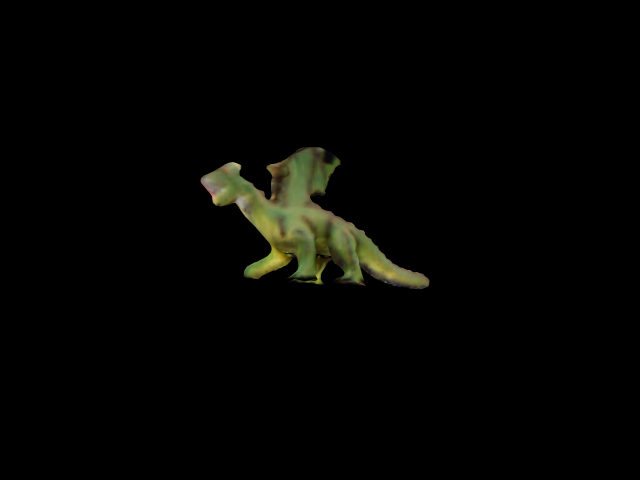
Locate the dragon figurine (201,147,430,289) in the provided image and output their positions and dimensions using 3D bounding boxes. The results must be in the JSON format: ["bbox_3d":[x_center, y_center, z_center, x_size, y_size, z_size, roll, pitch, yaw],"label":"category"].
[{"bbox_3d":[0.003,-0.043,0.850,0.410,0.245,0.121,6,-14,-26],"label":"dragon figurine"}]
